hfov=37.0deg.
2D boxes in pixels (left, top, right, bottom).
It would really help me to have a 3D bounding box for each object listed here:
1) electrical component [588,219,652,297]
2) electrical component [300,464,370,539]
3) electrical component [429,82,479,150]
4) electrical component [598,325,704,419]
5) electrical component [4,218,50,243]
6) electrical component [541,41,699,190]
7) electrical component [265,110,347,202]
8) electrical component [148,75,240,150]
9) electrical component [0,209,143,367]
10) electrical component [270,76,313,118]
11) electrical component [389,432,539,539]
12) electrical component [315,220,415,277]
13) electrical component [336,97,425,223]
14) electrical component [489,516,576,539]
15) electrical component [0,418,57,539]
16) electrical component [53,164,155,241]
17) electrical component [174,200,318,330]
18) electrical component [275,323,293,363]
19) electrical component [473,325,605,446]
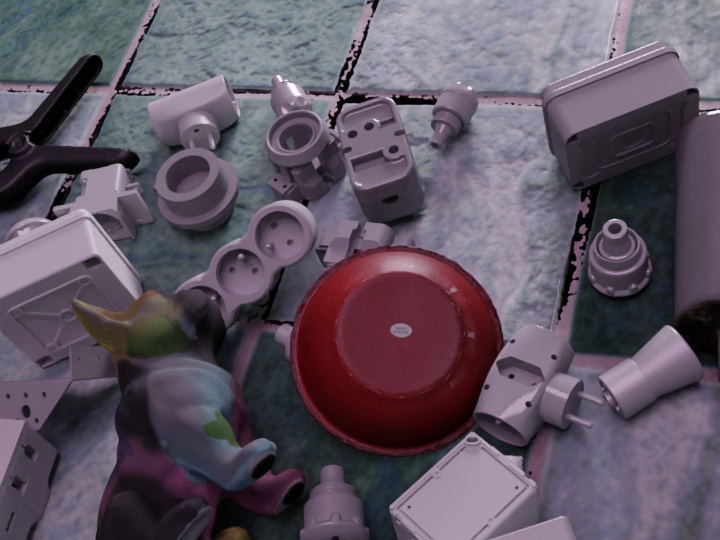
[{"bbox_3d":[0.192,-0.013,0.801,0.048,0.062,0.048,-9,55,12],"label":"electrical component"},{"bbox_3d":[-0.018,0.168,0.758,0.048,0.048,0.062,-13,47,9],"label":"electrical component"},{"bbox_3d":[0.078,-0.132,0.937,0.035,0.035,0.061,17,66,27],"label":"electrical component"},{"bbox_3d":[0.201,0.074,0.753,0.065,0.044,0.044,-33,53,0],"label":"electrical component"},{"bbox_3d":[-0.283,-0.010,0.950,0.078,0.058,0.057,3,34,-34],"label":"electrical component"},{"bbox_3d":[0.208,-0.124,0.863,0.113,0.078,0.057,-21,56,3],"label":"electrical component"},{"bbox_3d":[-0.050,-0.102,0.944,0.078,0.057,0.058,-44,55,-14],"label":"electrical component"},{"bbox_3d":[-0.153,-0.138,1.010,0.077,0.043,0.079,-20,53,4],"label":"electrical component"},{"bbox_3d":[-0.248,0.017,0.894,0.109,0.108,0.056,-25,54,1],"label":"electrical component"},{"bbox_3d":[-0.068,-0.160,1.003,0.035,0.035,0.061,-28,50,-2],"label":"electrical component"},{"bbox_3d":[0.076,0.162,0.724,0.096,0.061,0.062,-38,54,-20],"label":"electrical component"},{"bbox_3d":[0.000,0.000,0.858,0.078,0.058,0.057,7,57,22],"label":"electrical component"},{"bbox_3d":[0.018,-0.090,0.912,0.054,0.059,0.095,-18,54,6],"label":"electrical component"},{"bbox_3d":[0.091,0.209,0.654,0.109,0.108,0.056,-19,50,5],"label":"electrical component"},{"bbox_3d":[-0.326,0.166,0.846,0.150,0.061,0.089,1,57,19],"label":"electrical component"},{"bbox_3d":[-0.233,-0.060,0.985,0.081,0.042,0.063,-11,51,10],"label":"electrical component"},{"bbox_3d":[-0.092,-0.002,0.886,0.138,0.073,0.052,-43,92,8],"label":"electrical component"},{"bbox_3d":[-0.038,0.062,0.836,0.062,0.043,0.043,27,68,32],"label":"electrical component"},{"bbox_3d":[0.133,0.088,0.763,0.079,0.043,0.077,21,65,28],"label":"electrical component"}]
